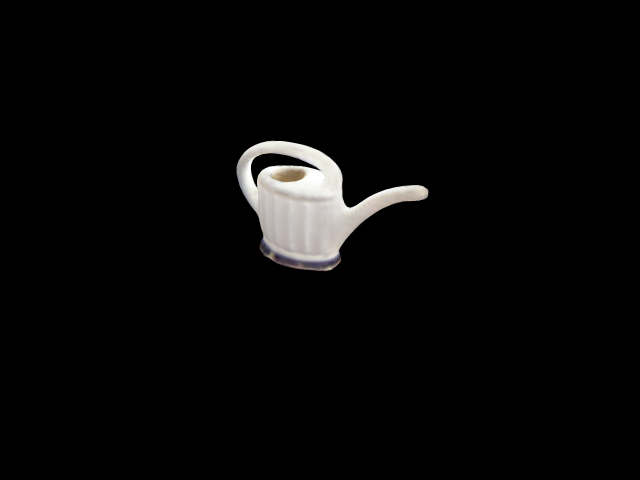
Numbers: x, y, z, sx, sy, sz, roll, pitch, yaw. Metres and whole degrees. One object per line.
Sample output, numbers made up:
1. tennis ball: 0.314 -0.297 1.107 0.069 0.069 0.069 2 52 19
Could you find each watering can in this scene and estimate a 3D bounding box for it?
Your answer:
1. watering can: 0.003 -0.043 0.850 0.349 0.219 0.106 19 37 27
